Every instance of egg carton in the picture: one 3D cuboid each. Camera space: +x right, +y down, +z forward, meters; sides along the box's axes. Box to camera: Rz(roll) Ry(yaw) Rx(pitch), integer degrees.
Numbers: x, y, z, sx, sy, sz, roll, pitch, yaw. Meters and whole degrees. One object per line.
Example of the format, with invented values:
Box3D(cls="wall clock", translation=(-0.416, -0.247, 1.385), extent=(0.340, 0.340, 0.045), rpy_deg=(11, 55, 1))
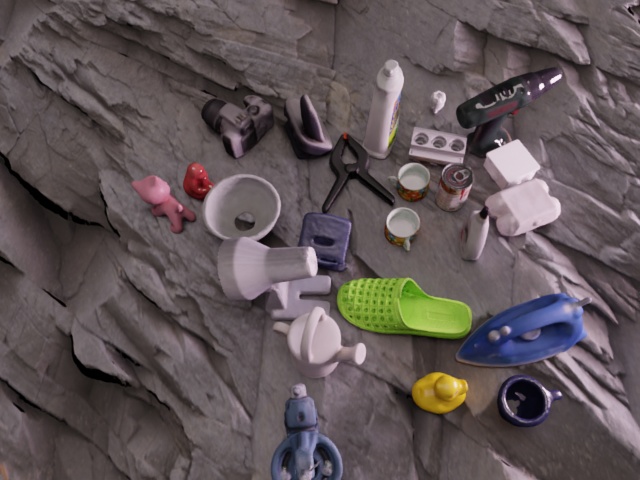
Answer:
Box3D(cls="egg carton", translation=(0.442, -0.070, 1.249), extent=(0.150, 0.069, 0.107), rpy_deg=(-22, 66, -10))

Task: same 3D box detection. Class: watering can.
Box3D(cls="watering can", translation=(-0.003, 0.186, 1.061), extent=(0.173, 0.194, 0.101), rpy_deg=(-2, 64, 0))

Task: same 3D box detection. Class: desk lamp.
Box3D(cls="desk lamp", translation=(-0.081, 0.073, 1.106), extent=(0.203, 0.213, 0.118), rpy_deg=(0, 64, 1))

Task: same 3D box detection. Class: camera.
Box3D(cls="camera", translation=(-0.201, -0.291, 1.345), extent=(0.136, 0.101, 0.143), rpy_deg=(36, 70, 16))

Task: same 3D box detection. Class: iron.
Box3D(cls="iron", translation=(0.389, 0.171, 1.094), extent=(0.258, 0.141, 0.118), rpy_deg=(-18, 65, -8))

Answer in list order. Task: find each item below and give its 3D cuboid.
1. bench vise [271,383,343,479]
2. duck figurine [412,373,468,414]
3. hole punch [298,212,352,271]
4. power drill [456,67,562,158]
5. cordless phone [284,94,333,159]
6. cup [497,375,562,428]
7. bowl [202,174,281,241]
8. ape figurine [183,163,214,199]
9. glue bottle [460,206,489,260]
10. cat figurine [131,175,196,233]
Box3D(cls="bench vise", translation=(-0.039, 0.350, 0.969), extent=(0.121, 0.220, 0.207), rpy_deg=(-24, 66, -10))
Box3D(cls="duck figurine", translation=(0.227, 0.281, 1.073), extent=(0.104, 0.086, 0.077), rpy_deg=(-4, 64, -1))
Box3D(cls="hole punch", translation=(0.011, 0.004, 1.206), extent=(0.108, 0.091, 0.101), rpy_deg=(10, 65, 6))
Box3D(cls="power drill", translation=(0.405, -0.280, 1.273), extent=(0.230, 0.208, 0.075), rpy_deg=(-20, 65, -9))
Box3D(cls="cordless phone", translation=(-0.030, -0.285, 1.293), extent=(0.094, 0.185, 0.147), rpy_deg=(-22, 66, -10))
Box3D(cls="cup", translation=(0.377, 0.301, 1.057), extent=(0.118, 0.095, 0.091), rpy_deg=(-10, 64, -4))
Box3D(cls="bowl", translation=(-0.166, -0.056, 1.246), extent=(0.167, 0.075, 0.167), rpy_deg=(0, 64, 1))
Box3D(cls="ape figurine", translation=(-0.271, -0.137, 1.276), extent=(0.076, 0.092, 0.078), rpy_deg=(-2, 64, 0))
Box3D(cls="glue bottle", translation=(0.320, -0.024, 1.171), extent=(0.037, 0.173, 0.078), rpy_deg=(-1, 64, 1))
Box3D(cls="cat figurine", translation=(-0.340, -0.090, 1.240), extent=(0.127, 0.118, 0.067), rpy_deg=(35, 70, 16))
